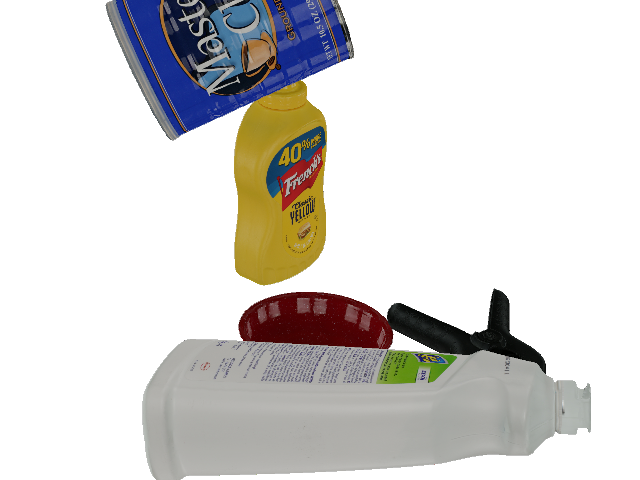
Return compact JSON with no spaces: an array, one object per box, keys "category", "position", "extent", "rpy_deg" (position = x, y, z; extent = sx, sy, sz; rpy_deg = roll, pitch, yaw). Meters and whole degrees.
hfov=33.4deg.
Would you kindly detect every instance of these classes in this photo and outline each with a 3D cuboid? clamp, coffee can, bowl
[{"category":"clamp","position":[0.149,0.092,0.931],"extent":[0.120,0.039,0.172],"rpy_deg":[-17,37,-24]},{"category":"coffee can","position":[-0.061,-0.144,0.733],"extent":[0.140,0.103,0.103],"rpy_deg":[-25,0,-1]},{"category":"bowl","position":[-0.006,0.114,1.121],"extent":[0.162,0.055,0.162],"rpy_deg":[3,25,-2]}]

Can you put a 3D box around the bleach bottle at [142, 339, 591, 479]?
[{"category":"bleach bottle","position":[0.030,0.099,0.629],"extent":[0.251,0.068,0.102],"rpy_deg":[0,17,11]}]

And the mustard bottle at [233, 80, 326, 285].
[{"category":"mustard bottle","position":[-0.033,-0.062,0.909],"extent":[0.058,0.192,0.096],"rpy_deg":[24,39,32]}]
